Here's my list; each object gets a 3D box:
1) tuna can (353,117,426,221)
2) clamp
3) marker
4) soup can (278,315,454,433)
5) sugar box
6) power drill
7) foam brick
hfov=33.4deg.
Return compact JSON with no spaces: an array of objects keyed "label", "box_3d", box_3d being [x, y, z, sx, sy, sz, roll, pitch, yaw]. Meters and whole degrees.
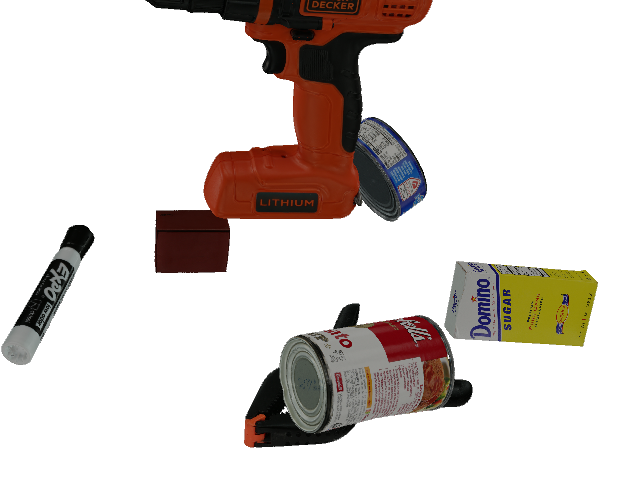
[{"label":"tuna can","box_3d":[0.051,-0.060,0.897,0.033,0.086,0.086,-35,10,-15]},{"label":"clamp","box_3d":[0.023,0.136,0.962,0.165,0.036,0.209,28,39,33]},{"label":"marker","box_3d":[-0.169,0.030,0.673,0.020,0.020,0.121,0,38,12]},{"label":"soup can","box_3d":[0.031,0.091,0.733,0.102,0.068,0.069,-6,3,-30]},{"label":"sugar box","box_3d":[0.251,0.080,1.339,0.176,0.093,0.048,3,19,-13]},{"label":"power drill","box_3d":[-0.031,-0.102,0.680,0.184,0.188,0.057,1,38,-11]},{"label":"foam brick","box_3d":[-0.138,0.000,1.145,0.078,0.051,0.053,0,25,-9]}]
